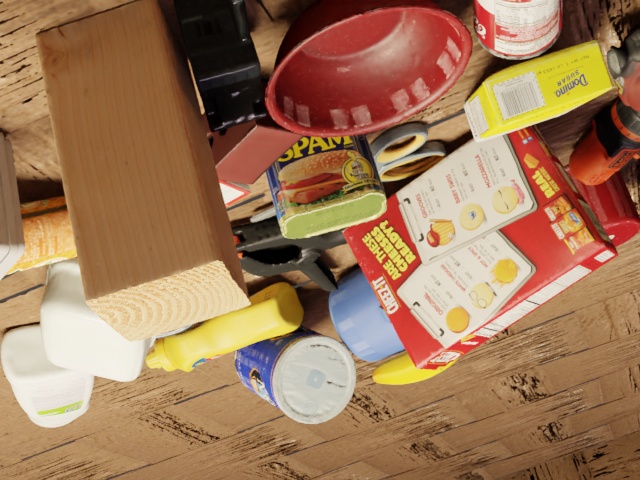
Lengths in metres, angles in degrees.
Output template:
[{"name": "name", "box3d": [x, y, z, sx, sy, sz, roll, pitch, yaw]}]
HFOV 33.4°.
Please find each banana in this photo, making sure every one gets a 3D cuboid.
[{"name": "banana", "box3d": [0.118, 0.121, 1.175, 0.069, 0.037, 0.198, 16, 150, -8]}]

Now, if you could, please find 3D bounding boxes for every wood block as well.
[{"name": "wood block", "box3d": [-0.122, -0.048, 0.731, 0.091, 0.206, 0.090, -18, 156, 3]}]

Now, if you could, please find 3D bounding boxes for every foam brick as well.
[{"name": "foam brick", "box3d": [-0.059, -0.089, 0.872, 0.051, 0.053, 0.078, 6, 146, -41]}]

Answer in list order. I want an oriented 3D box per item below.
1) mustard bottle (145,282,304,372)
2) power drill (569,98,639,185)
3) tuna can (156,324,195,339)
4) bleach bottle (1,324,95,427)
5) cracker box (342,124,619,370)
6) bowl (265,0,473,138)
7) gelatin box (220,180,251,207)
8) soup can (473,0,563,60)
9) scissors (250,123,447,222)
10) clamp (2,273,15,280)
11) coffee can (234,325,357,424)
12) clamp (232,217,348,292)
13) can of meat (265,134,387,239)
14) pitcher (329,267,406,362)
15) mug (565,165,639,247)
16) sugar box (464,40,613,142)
[{"name": "mustard bottle", "box3d": [-0.118, 0.109, 1.241, 0.192, 0.058, 0.096, -22, -178, 15]}, {"name": "power drill", "box3d": [0.368, -0.120, 1.079, 0.187, 0.057, 0.185, -4, 157, -21]}, {"name": "tuna can", "box3d": [-0.176, 0.079, 1.179, 0.086, 0.034, 0.086, -14, 156, -6]}, {"name": "bleach bottle", "box3d": [-0.319, 0.172, 1.256, 0.102, 0.068, 0.251, -8, 157, -18]}, {"name": "cracker box", "box3d": [0.152, 0.002, 1.030, 0.214, 0.164, 0.072, -36, 155, 19]}, {"name": "bowl", "box3d": [0.030, -0.144, 0.808, 0.162, 0.055, 0.162, -14, 156, -7]}, {"name": "gelatin box", "box3d": [-0.117, -0.049, 0.949, 0.073, 0.030, 0.089, -27, 154, 25]}, {"name": "soup can", "box3d": [0.144, -0.187, 0.775, 0.068, 0.068, 0.102, -18, 155, 2]}, {"name": "scissors", "box3d": [0.025, -0.066, 1.021, 0.201, 0.016, 0.096, -16, 155, -3]}, {"name": "clamp", "box3d": [-0.322, 0.030, 0.975, 0.172, 0.039, 0.120, -25, 155, 18]}, {"name": "coffee can", "box3d": [-0.032, 0.152, 1.274, 0.102, 0.103, 0.140, -6, -172, -23]}, {"name": "clamp", "box3d": [-0.007, 0.001, 1.119, 0.209, 0.036, 0.165, 8, 142, -45]}, {"name": "can of meat", "box3d": [0.002, -0.055, 0.947, 0.102, 0.084, 0.057, -15, 156, -1]}, {"name": "pitcher", "box3d": [0.126, 0.051, 1.198, 0.243, 0.145, 0.149, -29, 137, 32]}, {"name": "mug", "box3d": [0.293, -0.033, 1.183, 0.117, 0.081, 0.093, -13, 156, -7]}, {"name": "sugar box", "box3d": [0.176, -0.119, 0.891, 0.093, 0.048, 0.176, -18, 178, 3]}]
